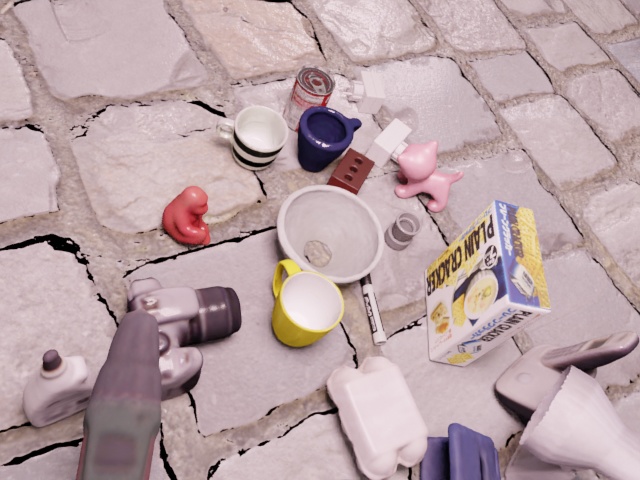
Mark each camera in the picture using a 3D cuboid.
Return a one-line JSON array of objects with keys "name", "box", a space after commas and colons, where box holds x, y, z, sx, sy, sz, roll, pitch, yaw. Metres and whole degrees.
[{"name": "camera", "box": [-0.165, 0.110, 0.717, 0.137, 0.100, 0.143, -8, 63, -25]}]

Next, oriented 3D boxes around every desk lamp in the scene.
[{"name": "desk lamp", "box": [0.331, 0.280, 0.732, 0.203, 0.213, 0.118, 42, 55, 8]}]

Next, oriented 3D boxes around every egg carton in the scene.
[{"name": "egg carton", "box": [0.075, 0.231, 0.754, 0.107, 0.069, 0.150, -13, 65, -27]}]

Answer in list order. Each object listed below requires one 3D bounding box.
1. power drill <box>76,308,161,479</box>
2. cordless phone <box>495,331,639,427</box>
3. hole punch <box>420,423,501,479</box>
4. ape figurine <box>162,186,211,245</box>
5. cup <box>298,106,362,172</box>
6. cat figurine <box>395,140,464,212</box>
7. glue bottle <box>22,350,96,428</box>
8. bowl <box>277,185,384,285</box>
[{"name": "power drill", "box": [-0.203, 0.210, 0.575, 0.076, 0.208, 0.229, 8, 57, -16]}, {"name": "cordless phone", "box": [0.352, 0.187, 0.815, 0.148, 0.185, 0.094, -31, 74, -33]}, {"name": "hole punch", "box": [0.192, 0.299, 0.743, 0.101, 0.091, 0.108, 13, 56, -13]}, {"name": "ape figurine", "box": [-0.182, -0.041, 0.809, 0.076, 0.092, 0.078, 19, 55, -9]}, {"name": "cup", "box": [0.009, -0.163, 0.956, 0.118, 0.095, 0.091, -21, 69, -30]}, {"name": "cat figurine", "box": [0.182, -0.119, 0.980, 0.128, 0.117, 0.067, 19, 55, -9]}, {"name": "glue bottle", "box": [-0.276, 0.150, 0.605, 0.078, 0.173, 0.037, -19, 68, -29]}, {"name": "bowl", "box": [0.008, 0.003, 0.865, 0.168, 0.074, 0.167, 10, 57, -15]}]
